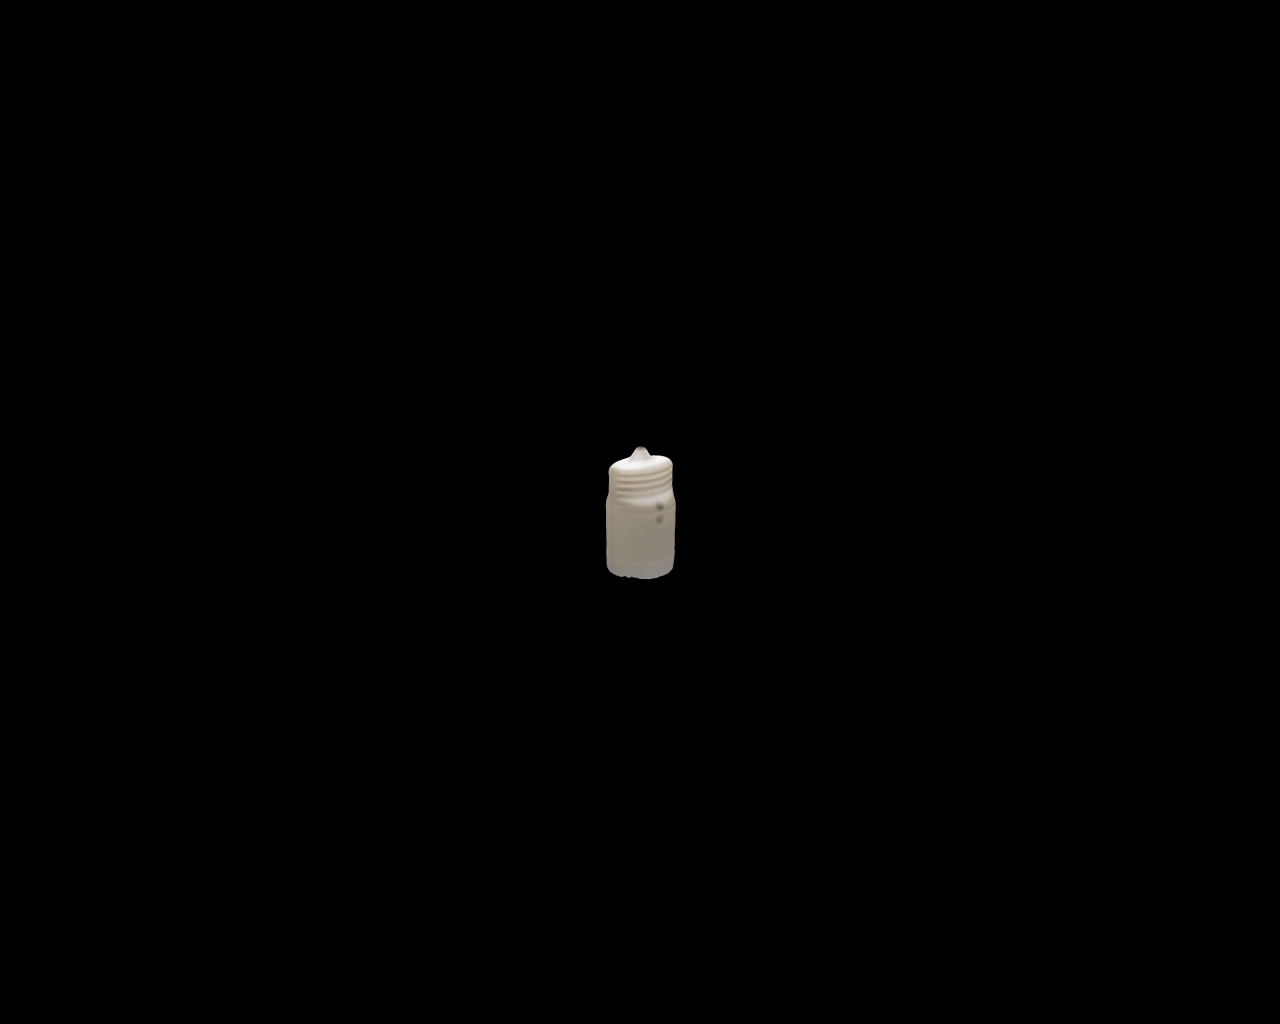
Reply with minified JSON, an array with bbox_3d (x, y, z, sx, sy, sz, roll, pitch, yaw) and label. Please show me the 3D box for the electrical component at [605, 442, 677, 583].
[{"bbox_3d":[0.001,-0.003,0.650,0.043,0.080,0.043,0,20,0],"label":"electrical component"}]
